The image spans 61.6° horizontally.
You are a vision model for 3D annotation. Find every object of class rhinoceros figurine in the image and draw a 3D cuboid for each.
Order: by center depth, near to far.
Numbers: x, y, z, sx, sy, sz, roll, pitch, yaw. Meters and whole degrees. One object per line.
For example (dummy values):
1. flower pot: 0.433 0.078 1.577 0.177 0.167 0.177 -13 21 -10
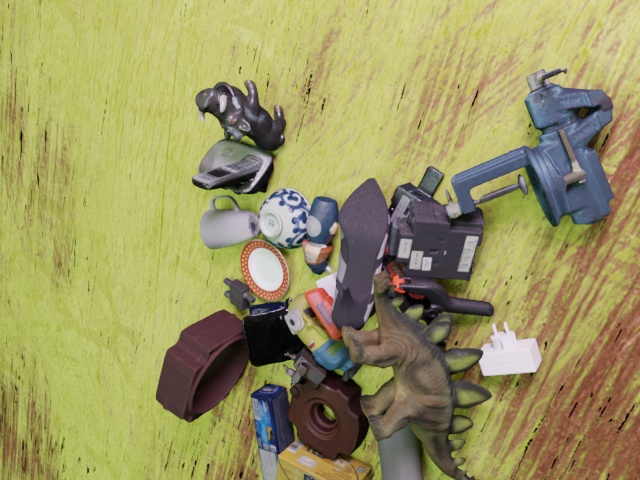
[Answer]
1. rhinoceros figurine: -0.141 -0.220 0.961 0.073 0.190 0.112 -9 69 35

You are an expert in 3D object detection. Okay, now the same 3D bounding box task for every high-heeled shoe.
1. high-heeled shoe: 0.070 0.031 0.887 0.086 0.249 0.145 10 150 16

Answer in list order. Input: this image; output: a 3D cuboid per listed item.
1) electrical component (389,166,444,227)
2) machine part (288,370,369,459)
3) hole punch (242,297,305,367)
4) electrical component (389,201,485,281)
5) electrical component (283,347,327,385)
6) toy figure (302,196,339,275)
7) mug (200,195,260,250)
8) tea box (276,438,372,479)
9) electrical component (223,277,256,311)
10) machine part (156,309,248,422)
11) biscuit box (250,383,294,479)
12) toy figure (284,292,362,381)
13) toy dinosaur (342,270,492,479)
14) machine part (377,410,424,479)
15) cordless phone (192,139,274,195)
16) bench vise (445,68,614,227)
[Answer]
1. electrical component: 0.159 -0.061 0.882 0.075 0.048 0.119 40 121 18
2. machine part: 0.015 0.344 1.065 0.180 0.056 0.179 9 107 31
3. hole punch: -0.092 0.184 1.088 0.116 0.092 0.142 -9 96 -2
4. electrical component: 0.176 0.001 0.833 0.134 0.058 0.114 7 126 1
5. electrical component: -0.028 0.239 1.017 0.078 0.102 0.045 41 100 -9
6. toy figure: -0.002 -0.004 0.997 0.064 0.058 0.154 -129 45 -61
7. mug: -0.180 -0.037 1.095 0.107 0.081 0.109 -3 95 22
8. tea box: 0.007 0.468 1.073 0.170 0.098 0.068 17 109 31
9. electrical component: -0.172 0.119 1.146 0.094 0.021 0.063 28 130 32
10. machine part: -0.233 0.261 1.118 0.087 0.201 0.200 30 116 22
11. biscuit box: -0.096 0.413 1.149 0.059 0.063 0.202 -1 100 34
12. toy figure: 0.009 0.179 1.014 0.180 0.089 0.082 45 127 2
13. toy dinosaur: 0.161 0.238 0.840 0.199 0.105 0.470 -17 116 -1
14. machine part: 0.143 0.378 0.976 0.079 0.079 0.243 -2 101 34
15. cordless phone: -0.191 -0.128 1.013 0.147 0.184 0.088 23 117 27
16. bench vise: 0.280 -0.104 0.736 0.241 0.129 0.223 -23 108 17
